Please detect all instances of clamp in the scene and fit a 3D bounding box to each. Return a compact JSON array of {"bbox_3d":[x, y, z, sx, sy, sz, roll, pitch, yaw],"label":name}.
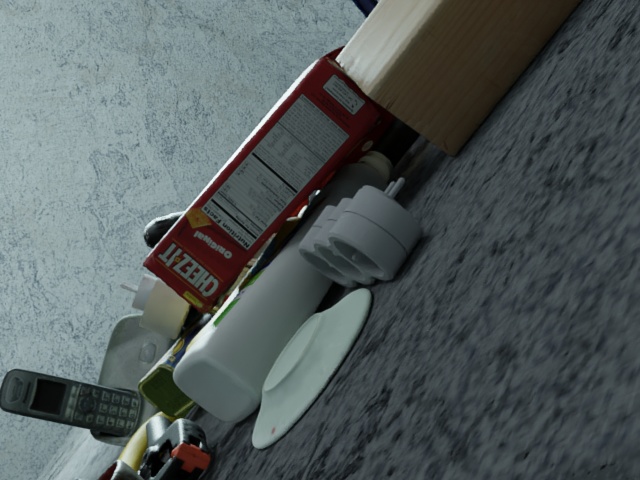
[{"bbox_3d":[-0.136,0.201,0.885,0.172,0.039,0.120,149,139,-67],"label":"clamp"},{"bbox_3d":[0.111,-0.154,0.922,0.210,0.036,0.164,-39,29,48],"label":"clamp"}]

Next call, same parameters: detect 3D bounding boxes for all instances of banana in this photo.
[{"bbox_3d":[-0.179,0.223,1.045,0.070,0.037,0.197,-49,9,32],"label":"banana"}]

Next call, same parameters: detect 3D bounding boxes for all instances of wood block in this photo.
[{"bbox_3d":[0.117,-0.176,0.773,0.206,0.090,0.090,-51,28,12],"label":"wood block"}]

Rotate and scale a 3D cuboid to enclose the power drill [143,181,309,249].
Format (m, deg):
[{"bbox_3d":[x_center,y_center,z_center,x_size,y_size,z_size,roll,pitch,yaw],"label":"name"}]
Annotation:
[{"bbox_3d":[-0.099,-0.032,1.188,0.184,0.057,0.188,-14,-3,-16],"label":"power drill"}]

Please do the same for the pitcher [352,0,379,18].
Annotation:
[{"bbox_3d":[0.085,-0.298,1.013,0.149,0.243,0.145,-49,4,-15],"label":"pitcher"}]

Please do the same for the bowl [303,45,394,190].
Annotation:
[{"bbox_3d":[0.028,-0.106,1.035,0.161,0.055,0.162,-32,-37,-29],"label":"bowl"}]

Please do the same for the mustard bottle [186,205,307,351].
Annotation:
[{"bbox_3d":[-0.042,0.041,0.951,0.191,0.058,0.096,-53,0,-1],"label":"mustard bottle"}]

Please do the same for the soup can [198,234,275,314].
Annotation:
[{"bbox_3d":[-0.083,0.037,1.101,0.068,0.068,0.102,-62,-3,-49],"label":"soup can"}]

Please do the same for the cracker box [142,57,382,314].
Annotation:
[{"bbox_3d":[-0.042,-0.051,0.885,0.214,0.072,0.164,-48,6,8],"label":"cracker box"}]

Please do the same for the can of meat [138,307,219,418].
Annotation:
[{"bbox_3d":[-0.127,0.124,1.060,0.083,0.057,0.102,-49,4,-34],"label":"can of meat"}]

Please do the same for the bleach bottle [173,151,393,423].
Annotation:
[{"bbox_3d":[-0.016,0.025,0.862,0.250,0.068,0.103,-54,4,-29],"label":"bleach bottle"}]
